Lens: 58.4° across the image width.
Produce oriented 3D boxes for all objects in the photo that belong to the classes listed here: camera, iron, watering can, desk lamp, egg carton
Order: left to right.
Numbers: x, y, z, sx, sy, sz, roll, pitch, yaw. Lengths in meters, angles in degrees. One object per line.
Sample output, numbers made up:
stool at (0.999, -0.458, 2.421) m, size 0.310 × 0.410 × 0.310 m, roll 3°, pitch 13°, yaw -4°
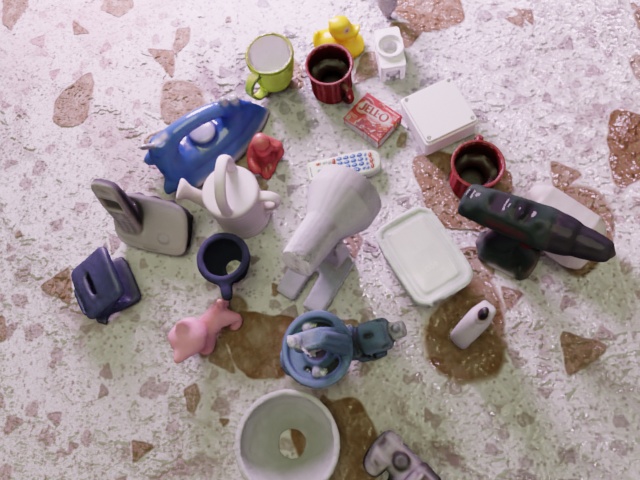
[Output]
iron at (-0.213, -0.205, 1.067) m, size 0.258 × 0.141 × 0.118 m, roll -36°, pitch 73°, yaw -7°
watering can at (-0.160, -0.076, 0.993) m, size 0.173 × 0.194 × 0.101 m, roll -17°, pitch 72°, yaw 0°
desk lamp at (0.009, 0.003, 0.943) m, size 0.117 × 0.214 × 0.203 m, roll 28°, pitch 77°, yaw 13°
camera at (0.111, 0.387, 0.871) m, size 0.143 × 0.101 × 0.137 m, roll 43°, pitch 81°, yaw 16°
egg carton at (0.409, -0.024, 0.991) m, size 0.150 × 0.069 × 0.107 m, roll 36°, pitch 79°, yaw 15°

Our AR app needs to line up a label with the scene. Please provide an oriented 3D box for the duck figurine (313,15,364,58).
duck figurine at (0.035, -0.410, 1.139) m, size 0.104 × 0.086 × 0.077 m, roll 6°, pitch 73°, yaw 7°

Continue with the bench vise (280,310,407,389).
bench vise at (0.025, 0.148, 0.892) m, size 0.207 × 0.220 × 0.121 m, roll -31°, pitch 72°, yaw -5°

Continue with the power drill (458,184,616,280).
power drill at (0.328, -0.005, 0.919) m, size 0.229 × 0.208 × 0.076 m, roll 27°, pitch 77°, yaw 13°

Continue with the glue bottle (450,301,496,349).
glue bottle at (0.247, 0.127, 0.903) m, size 0.037 × 0.173 × 0.078 m, roll 41°, pitch 80°, yaw 16°

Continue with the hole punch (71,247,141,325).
hole punch at (-0.389, 0.082, 1.018) m, size 0.101 × 0.091 × 0.108 m, roll -29°, pitch 72°, yaw -4°

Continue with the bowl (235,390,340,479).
bowl at (-0.048, 0.327, 0.918) m, size 0.167 × 0.075 × 0.167 m, roll -1°, pitch 72°, yaw 5°

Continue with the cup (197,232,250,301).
cup at (-0.158, 0.055, 1.004) m, size 0.091 × 0.095 × 0.118 m, roll -10°, pitch 72°, yaw 2°

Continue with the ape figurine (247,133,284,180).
ape figurine at (-0.106, -0.168, 1.071) m, size 0.078 × 0.092 × 0.076 m, roll -24°, pitch 72°, yaw -3°

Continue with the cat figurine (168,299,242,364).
cat figurine at (-0.202, 0.149, 0.966) m, size 0.067 × 0.118 × 0.128 m, roll 42°, pitch 81°, yaw 16°

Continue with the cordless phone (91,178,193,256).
cordless phone at (-0.310, -0.045, 1.002) m, size 0.147 × 0.185 × 0.094 m, roll 10°, pitch 74°, yaw 9°
